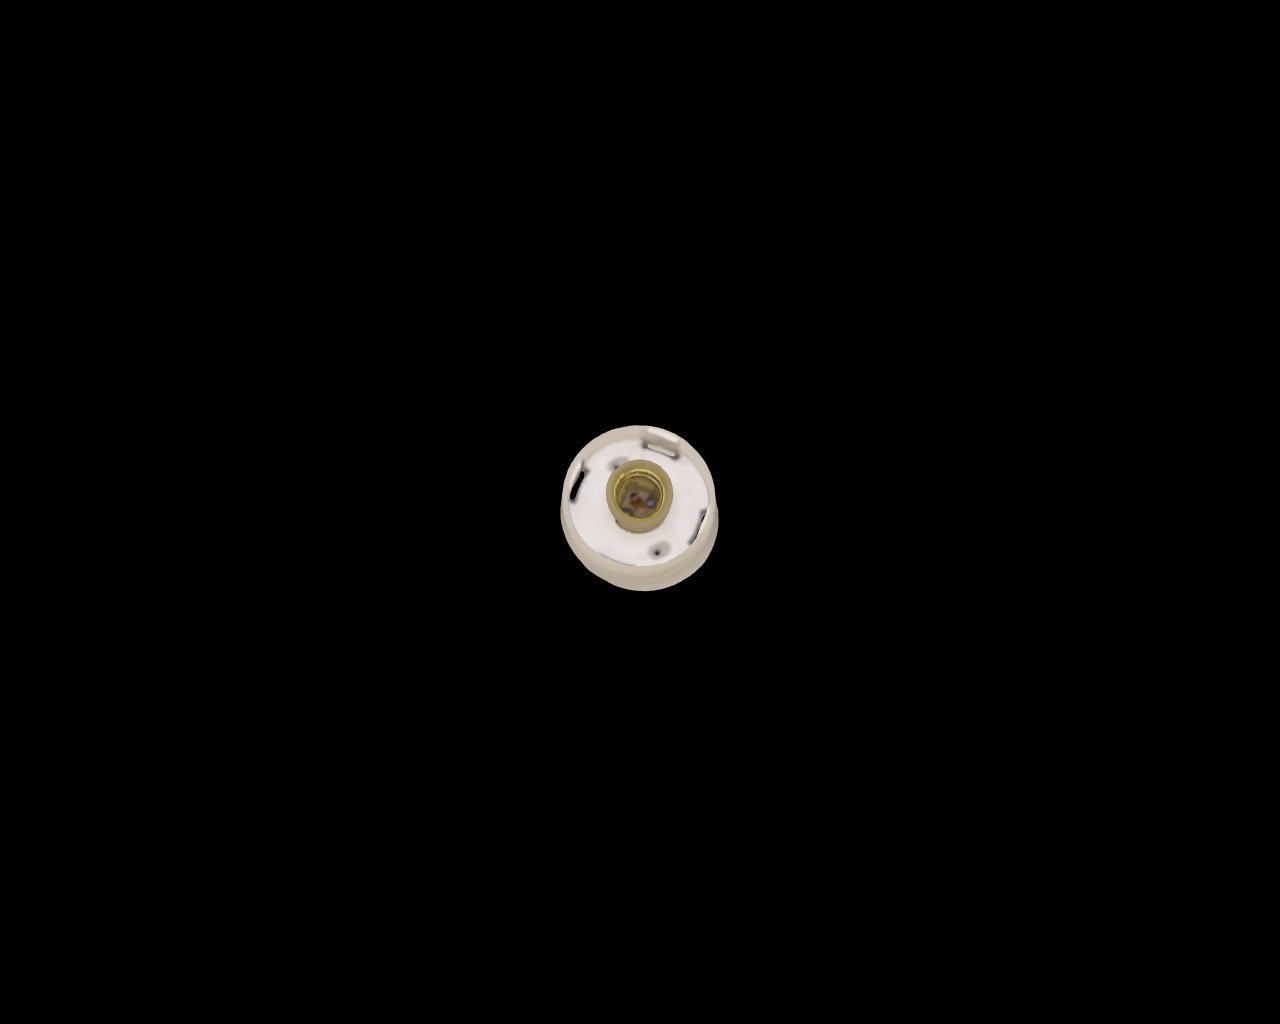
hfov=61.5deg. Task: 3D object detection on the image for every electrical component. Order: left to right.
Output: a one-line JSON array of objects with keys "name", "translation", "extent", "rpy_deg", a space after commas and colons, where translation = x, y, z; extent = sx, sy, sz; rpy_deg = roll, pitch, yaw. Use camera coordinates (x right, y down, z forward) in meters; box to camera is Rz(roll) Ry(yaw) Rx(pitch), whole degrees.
[{"name": "electrical component", "translation": [0.001, -0.003, 0.650], "extent": [0.099, 0.099, 0.064], "rpy_deg": [0, -19, 0]}]
